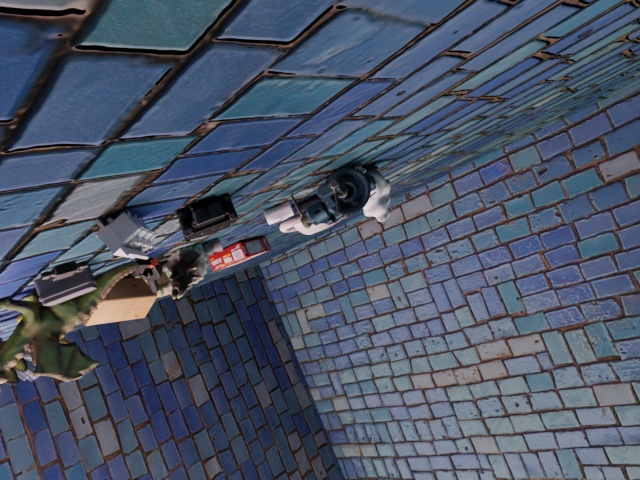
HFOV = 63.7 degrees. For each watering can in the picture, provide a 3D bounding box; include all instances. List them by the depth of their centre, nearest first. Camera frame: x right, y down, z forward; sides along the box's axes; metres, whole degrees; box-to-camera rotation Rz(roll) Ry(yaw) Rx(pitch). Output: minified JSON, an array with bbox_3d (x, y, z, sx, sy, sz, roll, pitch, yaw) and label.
[{"bbox_3d":[0.005,-0.085,1.687,0.222,0.104,0.349,-24,176,24],"label":"watering can"}]

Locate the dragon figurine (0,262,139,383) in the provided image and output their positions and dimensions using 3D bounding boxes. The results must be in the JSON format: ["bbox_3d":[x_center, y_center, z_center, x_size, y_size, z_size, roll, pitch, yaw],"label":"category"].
[{"bbox_3d":[-0.611,0.216,1.241,0.413,0.245,0.120,-19,169,-24],"label":"dragon figurine"}]

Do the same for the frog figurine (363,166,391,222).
[{"bbox_3d":[0.138,-0.123,1.455,0.138,0.160,0.121,-22,174,-10],"label":"frog figurine"}]
